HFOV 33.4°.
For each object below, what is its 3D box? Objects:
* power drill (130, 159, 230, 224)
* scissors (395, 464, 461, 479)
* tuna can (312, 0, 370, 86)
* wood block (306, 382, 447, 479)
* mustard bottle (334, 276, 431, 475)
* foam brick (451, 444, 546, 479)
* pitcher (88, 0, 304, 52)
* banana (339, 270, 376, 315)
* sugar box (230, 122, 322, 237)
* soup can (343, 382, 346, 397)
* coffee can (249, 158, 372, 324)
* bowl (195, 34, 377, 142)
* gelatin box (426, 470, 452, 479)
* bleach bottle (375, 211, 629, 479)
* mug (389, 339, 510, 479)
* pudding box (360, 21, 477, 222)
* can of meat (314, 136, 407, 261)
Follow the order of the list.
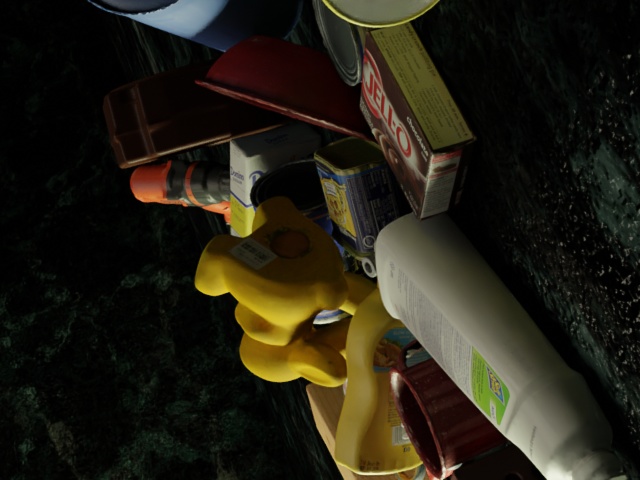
[{"bbox_3d":[-0.109,-0.056,1.304,0.187,0.185,0.057,19,-102,-53],"label":"power drill"},{"bbox_3d":[0.099,0.140,1.044,0.096,0.016,0.202,-1,89,41],"label":"scissors"},{"bbox_3d":[0.026,-0.163,0.809,0.086,0.033,0.086,159,90,-79],"label":"tuna can"},{"bbox_3d":[0.067,0.249,1.247,0.206,0.090,0.091,-123,15,-46],"label":"wood block"},{"bbox_3d":[0.064,0.105,0.938,0.058,0.096,0.192,16,104,50],"label":"mustard bottle"},{"bbox_3d":[0.142,0.188,0.797,0.051,0.078,0.053,84,161,-59],"label":"foam brick"},{"bbox_3d":[-0.087,-0.221,0.864,0.149,0.145,0.242,53,-167,11],"label":"pitcher"},{"bbox_3d":[0.047,0.077,1.017,0.198,0.069,0.037,43,-178,21],"label":"banana"},{"bbox_3d":[-0.049,-0.033,1.158,0.048,0.093,0.176,45,142,43],"label":"sugar box"},{"bbox_3d":[0.055,0.133,1.138,0.102,0.068,0.068,83,162,-52],"label":"soup can"},{"bbox_3d":[-0.007,0.001,1.101,0.103,0.102,0.140,-126,18,-54],"label":"coffee can"},{"bbox_3d":[-0.020,-0.132,0.894,0.162,0.162,0.055,-148,75,-73],"label":"bowl"},{"bbox_3d":[0.111,0.197,1.090,0.073,0.030,0.089,93,154,-66],"label":"gelatin box"},{"bbox_3d":[0.124,0.084,0.735,0.251,0.068,0.102,54,164,45],"label":"bleach bottle"},{"bbox_3d":[0.105,0.119,0.833,0.117,0.081,0.093,-123,15,-45],"label":"mug"},{"bbox_3d":[0.066,-0.084,0.750,0.090,0.039,0.113,90,156,-62],"label":"pudding box"},{"bbox_3d":[0.037,-0.039,0.934,0.102,0.057,0.084,-137,29,-67],"label":"can of meat"}]
